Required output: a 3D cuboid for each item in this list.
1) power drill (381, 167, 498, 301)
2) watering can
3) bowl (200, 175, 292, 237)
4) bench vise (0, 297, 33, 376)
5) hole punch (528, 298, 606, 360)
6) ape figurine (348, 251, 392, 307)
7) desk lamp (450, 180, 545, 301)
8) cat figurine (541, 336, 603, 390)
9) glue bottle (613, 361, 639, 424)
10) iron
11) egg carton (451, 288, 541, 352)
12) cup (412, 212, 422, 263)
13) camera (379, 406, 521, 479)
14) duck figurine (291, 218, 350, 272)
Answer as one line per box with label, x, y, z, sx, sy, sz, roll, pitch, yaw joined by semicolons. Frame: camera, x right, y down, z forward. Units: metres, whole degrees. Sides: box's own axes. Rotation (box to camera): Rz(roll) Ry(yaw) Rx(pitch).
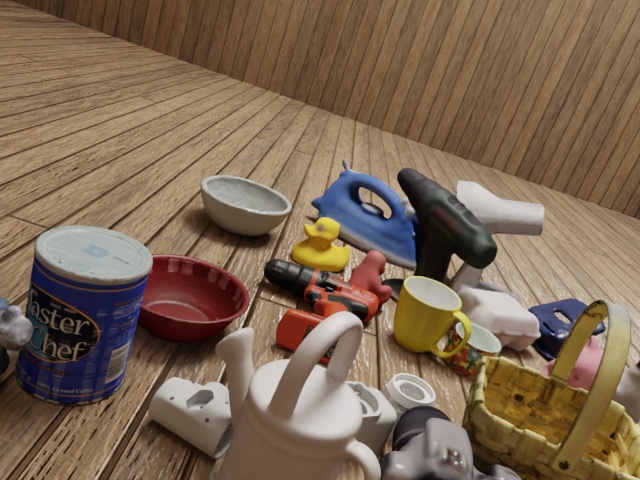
power drill;0.182;0.010;0.976;0.076;0.208;0.228;-1;29;-43
watering can;-0.022;0.141;0.482;0.172;0.194;0.101;22;21;8
bowl;-0.140;-0.053;1.035;0.167;0.075;0.167;17;21;-6
bench vise;-0.331;0.013;0.489;0.207;0.220;0.121;17;21;-8
hole punch;0.423;0.153;1.002;0.101;0.091;0.108;12;22;-19
ape figurine;0.080;0.061;0.924;0.076;0.092;0.077;3;26;-38
desk lamp;0.322;0.009;1.098;0.203;0.213;0.118;22;21;6
cat figurine;0.381;0.188;0.838;0.067;0.118;0.128;21;21;5
glue bottle;0.363;0.204;0.700;0.078;0.173;0.037;20;20;2
iron;0.114;-0.059;1.184;0.257;0.141;0.119;31;23;27
egg carton;0.289;0.134;0.959;0.151;0.069;0.107;9;23;-27
cup;0.219;0.007;1.181;0.092;0.095;0.117;11;22;-23
camera;0.121;0.220;0.547;0.143;0.101;0.137;20;20;1
duck figurine;0.009;0.004;1.012;0.105;0.086;0.077;13;21;-16
